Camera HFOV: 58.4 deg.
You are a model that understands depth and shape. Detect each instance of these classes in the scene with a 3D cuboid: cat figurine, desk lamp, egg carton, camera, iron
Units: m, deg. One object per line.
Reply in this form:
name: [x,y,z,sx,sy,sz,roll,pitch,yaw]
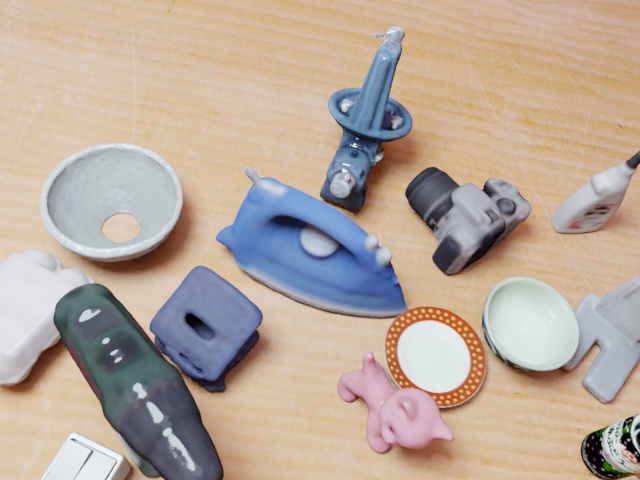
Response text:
cat figurine: [0.081,0.178,0.622,0.067,0.118,0.127,-26,67,-23]
desk lamp: [0.408,0.070,0.687,0.117,0.213,0.204,41,61,15]
egg carton: [-0.331,0.082,0.636,0.107,0.069,0.150,28,59,7]
camera: [0.196,-0.048,0.788,0.143,0.101,0.136,-31,69,-25]
iron: [0.006,0.003,0.700,0.258,0.141,0.119,26,59,6]

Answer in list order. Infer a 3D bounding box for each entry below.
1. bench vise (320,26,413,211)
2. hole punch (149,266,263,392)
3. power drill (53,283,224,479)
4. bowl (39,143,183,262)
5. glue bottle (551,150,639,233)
bench vise: [0.072,-0.153,0.759,0.121,0.220,0.207,5,59,-7]
hole punch: [-0.128,0.101,0.648,0.108,0.091,0.101,36,60,12]
power drill: [-0.163,0.155,0.540,0.076,0.208,0.229,-34,70,-25]
bowl: [-0.254,-0.036,0.717,0.167,0.075,0.167,5,59,-7]
glue bottle: [0.393,-0.068,0.791,0.078,0.173,0.037,-7,61,-13]
